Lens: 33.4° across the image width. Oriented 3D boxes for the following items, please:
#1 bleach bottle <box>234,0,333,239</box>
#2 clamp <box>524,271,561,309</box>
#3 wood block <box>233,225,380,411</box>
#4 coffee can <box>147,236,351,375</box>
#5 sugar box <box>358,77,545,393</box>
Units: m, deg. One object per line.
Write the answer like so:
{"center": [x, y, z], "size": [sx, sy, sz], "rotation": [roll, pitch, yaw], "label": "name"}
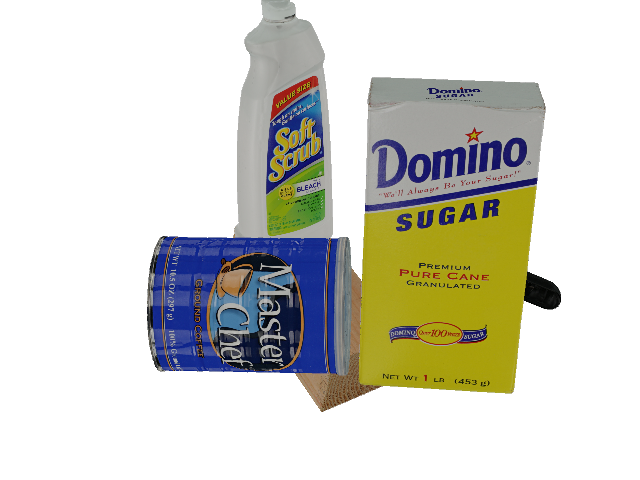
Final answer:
{"center": [-0.041, -0.112, 1.036], "size": [0.102, 0.251, 0.068], "rotation": [-16, 31, -22], "label": "bleach bottle"}
{"center": [0.125, 0.019, 0.928], "size": [0.120, 0.039, 0.171], "rotation": [-8, 47, -26], "label": "clamp"}
{"center": [-0.009, 0.069, 1.156], "size": [0.090, 0.090, 0.206], "rotation": [-19, 53, -26], "label": "wood block"}
{"center": [-0.049, 0.048, 0.796], "size": [0.140, 0.103, 0.103], "rotation": [0, 0, 5], "label": "coffee can"}
{"center": [0.069, 0.000, 0.596], "size": [0.093, 0.176, 0.048], "rotation": [2, 29, 4], "label": "sugar box"}
